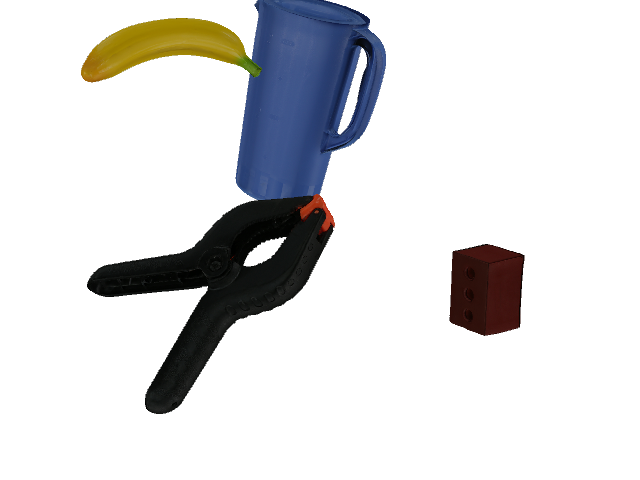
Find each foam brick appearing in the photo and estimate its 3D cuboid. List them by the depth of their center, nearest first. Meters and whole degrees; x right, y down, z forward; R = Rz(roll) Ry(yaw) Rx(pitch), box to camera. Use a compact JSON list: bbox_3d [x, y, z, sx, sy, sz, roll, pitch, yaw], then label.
[{"bbox_3d":[0.165,0.049,1.061,0.051,0.078,0.053,-12,20,-36],"label":"foam brick"}]

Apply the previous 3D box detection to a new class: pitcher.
[{"bbox_3d":[-0.021,-0.165,1.285,0.144,0.243,0.149,7,23,-15],"label":"pitcher"}]

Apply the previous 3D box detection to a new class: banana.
[{"bbox_3d":[-0.154,-0.194,1.074,0.197,0.070,0.037,-9,-38,-32],"label":"banana"}]

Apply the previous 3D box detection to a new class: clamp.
[{"bbox_3d":[-0.064,0.034,0.691,0.171,0.120,0.039,-27,-29,6],"label":"clamp"}]
